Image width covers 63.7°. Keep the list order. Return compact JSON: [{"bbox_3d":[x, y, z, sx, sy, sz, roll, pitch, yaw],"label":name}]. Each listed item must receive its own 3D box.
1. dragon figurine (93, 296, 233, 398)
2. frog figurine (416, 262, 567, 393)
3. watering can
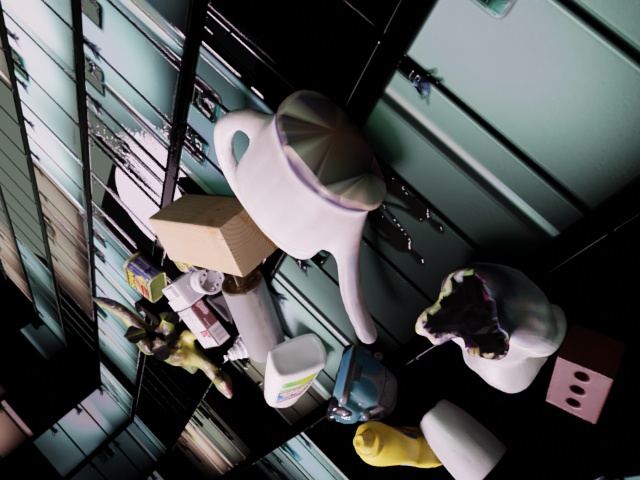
[{"bbox_3d":[-0.386,0.279,1.318,0.413,0.124,0.237,24,147,21],"label":"dragon figurine"},{"bbox_3d":[0.199,0.096,0.556,0.158,0.125,0.136,27,149,-35],"label":"frog figurine"},{"bbox_3d":[0.002,-0.031,0.622,0.348,0.106,0.221,50,144,0],"label":"watering can"}]
